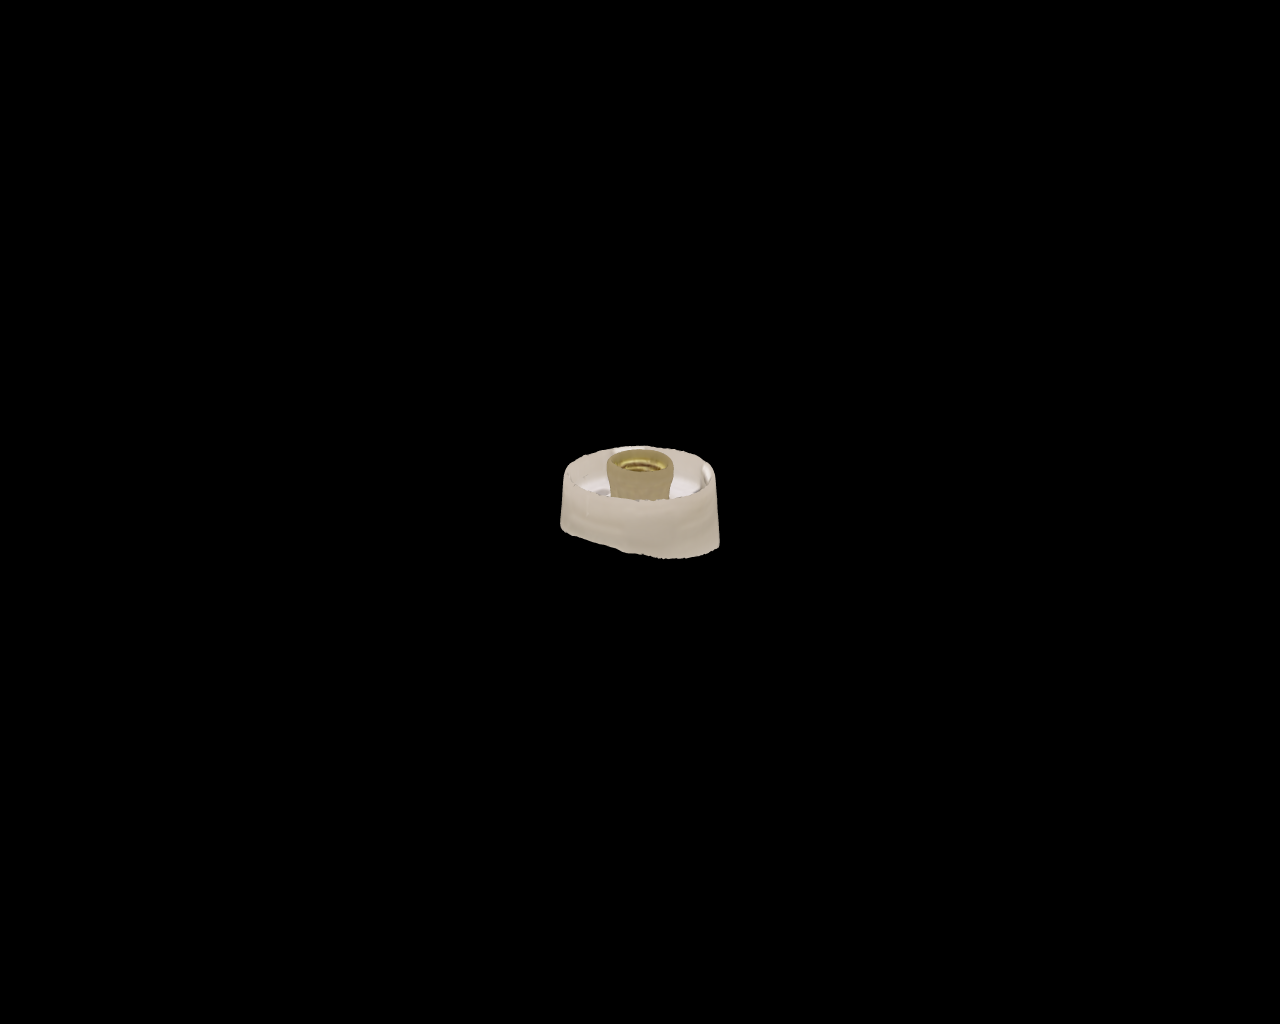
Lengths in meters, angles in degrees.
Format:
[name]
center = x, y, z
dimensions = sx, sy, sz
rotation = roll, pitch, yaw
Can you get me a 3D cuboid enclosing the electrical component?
[electrical component]
center = 0.001, -0.003, 0.650
dimensions = 0.099, 0.064, 0.099
rotation = 0, 24, 0
